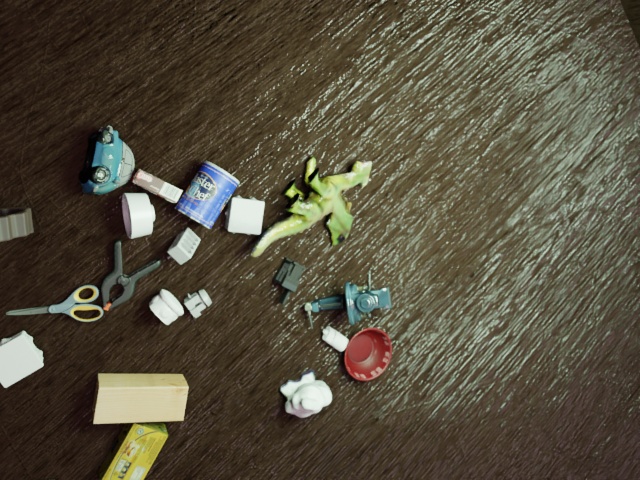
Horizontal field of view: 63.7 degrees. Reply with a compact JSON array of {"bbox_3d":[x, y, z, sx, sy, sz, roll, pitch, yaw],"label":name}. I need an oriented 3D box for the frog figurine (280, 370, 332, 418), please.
[{"bbox_3d":[-0.028,0.443,1.420,0.137,0.160,0.122,-2,99,-24],"label":"frog figurine"}]

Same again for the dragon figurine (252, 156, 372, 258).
[{"bbox_3d":[0.004,-0.071,1.420,0.239,0.123,0.413,40,80,-31],"label":"dragon figurine"}]
